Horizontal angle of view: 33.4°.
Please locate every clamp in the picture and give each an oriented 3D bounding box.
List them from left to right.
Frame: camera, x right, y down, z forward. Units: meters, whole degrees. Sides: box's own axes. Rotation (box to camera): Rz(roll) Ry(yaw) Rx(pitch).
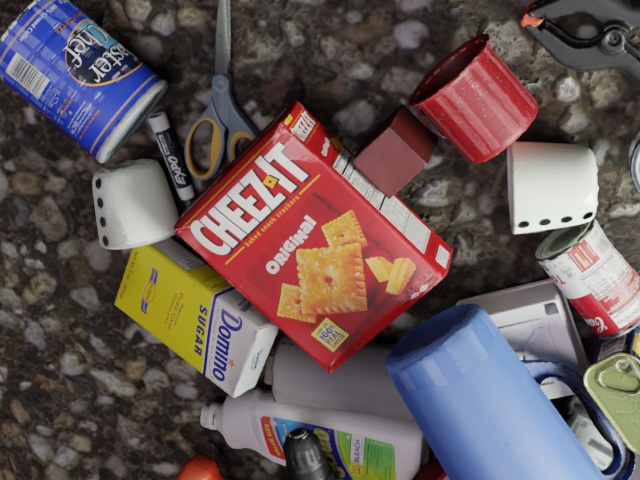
[{"bbox_3d":[0.264,-0.187,0.922,0.171,0.039,0.120,20,116,5],"label":"clamp"}]

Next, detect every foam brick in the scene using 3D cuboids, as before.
[{"bbox_3d":[0.071,-0.084,0.999,0.051,0.078,0.053,45,117,-6],"label":"foam brick"}]

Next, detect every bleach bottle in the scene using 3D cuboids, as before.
[{"bbox_3d":[-0.008,0.217,1.168,0.251,0.068,0.102,6,118,15],"label":"bleach bottle"}]

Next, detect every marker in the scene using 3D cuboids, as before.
[{"bbox_3d":[-0.146,-0.073,1.091,0.020,0.020,0.121,-11,113,19],"label":"marker"}]

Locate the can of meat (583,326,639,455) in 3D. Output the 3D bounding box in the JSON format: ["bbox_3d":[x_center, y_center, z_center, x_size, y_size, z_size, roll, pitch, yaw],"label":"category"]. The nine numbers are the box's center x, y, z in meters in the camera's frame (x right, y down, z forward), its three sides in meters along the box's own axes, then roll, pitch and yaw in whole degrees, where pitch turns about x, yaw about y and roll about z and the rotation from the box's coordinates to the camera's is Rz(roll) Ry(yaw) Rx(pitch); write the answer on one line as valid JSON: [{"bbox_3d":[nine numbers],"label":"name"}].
[{"bbox_3d":[0.299,0.137,1.006,0.058,0.083,0.102,-35,94,28],"label":"can of meat"}]

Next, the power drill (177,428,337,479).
[{"bbox_3d":[-0.060,0.278,1.153,0.188,0.057,0.184,-1,116,31],"label":"power drill"}]

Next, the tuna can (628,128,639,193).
[{"bbox_3d":[0.323,-0.071,0.963,0.086,0.033,0.086,6,115,12],"label":"tuna can"}]

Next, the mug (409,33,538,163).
[{"bbox_3d":[0.134,-0.121,0.967,0.081,0.093,0.117,46,147,-14],"label":"mug"}]

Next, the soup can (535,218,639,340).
[{"bbox_3d":[0.260,0.034,1.008,0.069,0.068,0.102,-36,101,26],"label":"soup can"}]

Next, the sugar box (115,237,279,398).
[{"bbox_3d":[-0.130,0.075,1.111,0.176,0.048,0.093,35,120,24],"label":"sugar box"}]

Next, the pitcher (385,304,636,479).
[{"bbox_3d":[0.176,0.179,1.001,0.145,0.149,0.243,-29,97,38],"label":"pitcher"}]

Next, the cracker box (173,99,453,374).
[{"bbox_3d":[-0.007,0.001,1.018,0.213,0.072,0.164,43,117,-10],"label":"cracker box"}]

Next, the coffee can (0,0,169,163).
[{"bbox_3d":[-0.232,-0.158,1.032,0.140,0.102,0.103,40,117,-5],"label":"coffee can"}]

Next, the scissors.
[{"bbox_3d":[-0.080,-0.141,1.047,0.096,0.016,0.202,24,119,5],"label":"scissors"}]

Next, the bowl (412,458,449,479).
[{"bbox_3d":[0.138,0.276,1.111,0.055,0.161,0.162,32,130,49],"label":"bowl"}]
